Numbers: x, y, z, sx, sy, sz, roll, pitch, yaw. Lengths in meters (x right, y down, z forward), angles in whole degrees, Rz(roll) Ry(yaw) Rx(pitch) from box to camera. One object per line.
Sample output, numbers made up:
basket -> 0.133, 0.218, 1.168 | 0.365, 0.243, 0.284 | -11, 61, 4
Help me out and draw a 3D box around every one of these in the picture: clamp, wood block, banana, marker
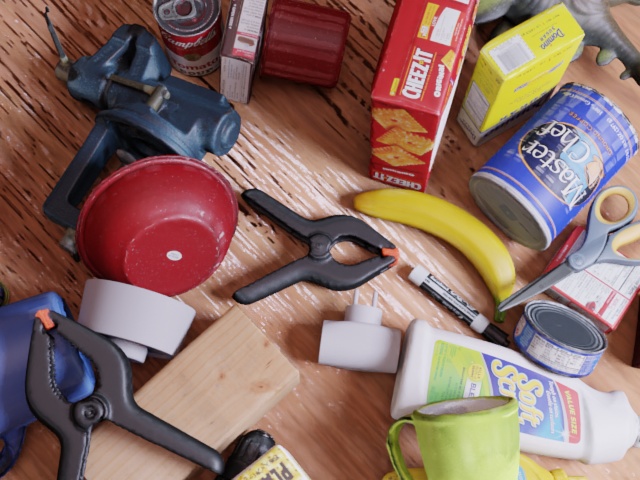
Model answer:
clamp -> -0.206, 0.161, 0.938 | 0.164, 0.036, 0.210 | -34, 85, -9
wood block -> -0.124, 0.167, 1.008 | 0.206, 0.091, 0.090 | -42, 79, -10
banana -> 0.128, -0.003, 1.081 | 0.198, 0.037, 0.069 | 39, 77, 10
marker -> 0.141, 0.068, 1.072 | 0.121, 0.020, 0.020 | 39, 78, 10
clamp -> -0.007, 0.001, 1.080 | 0.171, 0.039, 0.120 | -4, 81, -5

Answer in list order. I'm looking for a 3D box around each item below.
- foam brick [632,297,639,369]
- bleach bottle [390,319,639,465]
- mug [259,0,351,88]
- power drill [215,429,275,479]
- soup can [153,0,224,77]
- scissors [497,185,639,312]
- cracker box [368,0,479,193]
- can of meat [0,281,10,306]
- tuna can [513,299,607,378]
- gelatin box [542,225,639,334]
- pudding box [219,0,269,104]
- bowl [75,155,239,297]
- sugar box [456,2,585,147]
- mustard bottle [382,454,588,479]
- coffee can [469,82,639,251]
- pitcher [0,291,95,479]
foam brick -> 0.343, 0.090, 1.049 | 0.053, 0.051, 0.078 | 10, 75, 2
bleach bottle -> 0.200, 0.152, 1.028 | 0.251, 0.068, 0.102 | 12, 76, 1
mug -> -0.013, -0.212, 1.120 | 0.081, 0.093, 0.117 | 12, 39, -2
power drill -> -0.030, 0.292, 0.993 | 0.188, 0.057, 0.184 | 24, 80, 9
soup can -> -0.133, -0.220, 1.107 | 0.068, 0.102, 0.068 | 0, 75, 0
scissors -> 0.253, 0.004, 1.058 | 0.201, 0.016, 0.096 | -14, 67, -10
cracker box -> 0.098, -0.159, 1.033 | 0.072, 0.214, 0.164 | 16, 75, 6
can of meat -> -0.365, 0.036, 1.047 | 0.102, 0.084, 0.057 | 37, 78, 9
tuna can -> 0.231, 0.095, 1.030 | 0.086, 0.086, 0.034 | 24, 115, 6
gelatin box -> 0.274, 0.040, 1.074 | 0.089, 0.030, 0.073 | 35, 76, 9
pudding box -> -0.078, -0.202, 1.097 | 0.039, 0.113, 0.090 | 10, 75, -1
bowl -> -0.147, 0.001, 1.016 | 0.162, 0.162, 0.055 | -24, 42, -6
sugar box -> 0.193, -0.157, 1.051 | 0.093, 0.176, 0.048 | -30, 75, -7
mustard bottle -> 0.159, 0.249, 1.002 | 0.191, 0.058, 0.096 | -11, 74, -3
coffee can -> 0.233, -0.073, 1.067 | 0.103, 0.103, 0.140 | 43, 79, 11
pitcher -> -0.338, 0.149, 1.004 | 0.242, 0.149, 0.145 | -21, 61, -9
